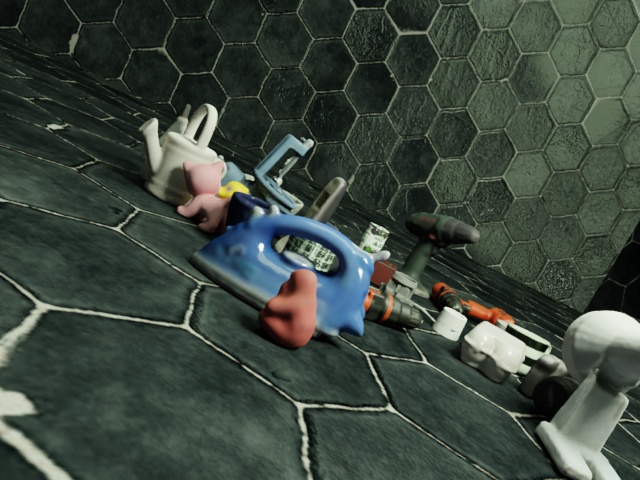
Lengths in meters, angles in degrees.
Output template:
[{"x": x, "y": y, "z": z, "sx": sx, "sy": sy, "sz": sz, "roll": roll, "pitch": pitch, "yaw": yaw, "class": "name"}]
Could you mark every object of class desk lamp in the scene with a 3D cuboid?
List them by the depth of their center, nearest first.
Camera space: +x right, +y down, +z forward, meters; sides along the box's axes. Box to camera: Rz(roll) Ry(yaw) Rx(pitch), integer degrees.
[{"x": 0.398, "y": 0.210, "z": 0.785, "sx": 0.118, "sy": 0.213, "sz": 0.203, "roll": 27, "pitch": 9, "yaw": 1, "class": "desk lamp"}]

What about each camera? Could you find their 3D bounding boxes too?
[{"x": 0.401, "y": 0.245, "z": 0.946, "sx": 0.137, "sy": 0.101, "sz": 0.142, "roll": 18, "pitch": 13, "yaw": -42, "class": "camera"}]

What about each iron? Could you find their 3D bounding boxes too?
[{"x": -0.037, "y": 0.027, "z": 0.787, "sx": 0.258, "sy": 0.141, "sz": 0.119, "roll": 27, "pitch": 9, "yaw": 0, "class": "iron"}]

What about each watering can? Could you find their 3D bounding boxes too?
[{"x": -0.252, "y": -0.167, "z": 1.075, "sx": 0.100, "sy": 0.194, "sz": 0.173, "roll": 33, "pitch": 11, "yaw": 33, "class": "watering can"}]

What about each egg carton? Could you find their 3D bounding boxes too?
[{"x": 0.313, "y": 0.201, "z": 1.035, "sx": 0.107, "sy": 0.069, "sz": 0.151, "roll": 31, "pitch": 10, "yaw": 20, "class": "egg carton"}]

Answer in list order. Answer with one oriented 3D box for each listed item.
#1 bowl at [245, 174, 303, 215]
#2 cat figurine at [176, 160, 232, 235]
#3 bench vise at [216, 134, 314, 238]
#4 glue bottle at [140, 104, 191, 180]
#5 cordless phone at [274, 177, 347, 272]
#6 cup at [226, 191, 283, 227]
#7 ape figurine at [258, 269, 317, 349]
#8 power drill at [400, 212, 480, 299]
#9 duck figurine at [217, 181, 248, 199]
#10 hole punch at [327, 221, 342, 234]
[{"x": -0.128, "y": -0.090, "z": 1.360, "sx": 0.167, "sy": 0.075, "sz": 0.167, "roll": 26, "pitch": 10, "yaw": -4, "class": "bowl"}, {"x": -0.197, "y": -0.085, "z": 1.019, "sx": 0.127, "sy": 0.118, "sz": 0.067, "roll": 32, "pitch": 11, "yaw": 27, "class": "cat figurine"}, {"x": -0.118, "y": -0.135, "z": 1.189, "sx": 0.208, "sy": 0.220, "sz": 0.121, "roll": 23, "pitch": 10, "yaw": -24, "class": "bench vise"}, {"x": -0.296, "y": -0.192, "z": 1.148, "sx": 0.037, "sy": 0.173, "sz": 0.078, "roll": 31, "pitch": 10, "yaw": 24, "class": "glue bottle"}, {"x": 0.002, "y": -0.023, "z": 1.027, "sx": 0.094, "sy": 0.185, "sz": 0.147, "roll": 22, "pitch": 11, "yaw": -28, "class": "cordless phone"}, {"x": -0.111, "y": -0.018, "z": 0.965, "sx": 0.118, "sy": 0.095, "sz": 0.091, "roll": 21, "pitch": 11, "yaw": -32, "class": "cup"}, {"x": -0.032, "y": 0.077, "z": 0.688, "sx": 0.078, "sy": 0.092, "sz": 0.075, "roll": 17, "pitch": 14, "yaw": -46, "class": "ape figurine"}, {"x": 0.270, "y": 0.031, "z": 1.401, "sx": 0.076, "sy": 0.208, "sz": 0.228, "roll": 21, "pitch": 11, "yaw": -33, "class": "power drill"}, {"x": -0.168, "y": -0.069, "z": 1.108, "sx": 0.105, "sy": 0.086, "sz": 0.077, "roll": 24, "pitch": 10, "yaw": -16, "class": "duck figurine"}, {"x": 0.011, "y": 0.004, "z": 1.191, "sx": 0.108, "sy": 0.091, "sz": 0.101, "roll": 33, "pitch": 11, "yaw": 31, "class": "hole punch"}]
